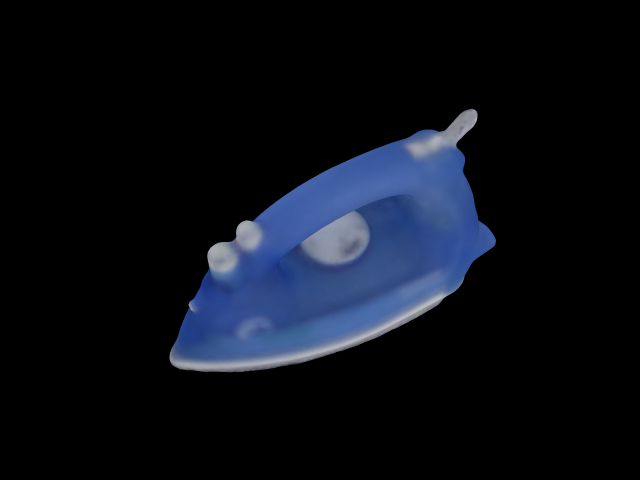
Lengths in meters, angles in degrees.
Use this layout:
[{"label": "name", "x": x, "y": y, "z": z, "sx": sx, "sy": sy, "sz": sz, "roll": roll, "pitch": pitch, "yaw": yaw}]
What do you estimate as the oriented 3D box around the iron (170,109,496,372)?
[{"label": "iron", "x": 0.004, "y": 0.001, "z": 0.400, "sx": 0.259, "sy": 0.141, "sz": 0.118, "roll": -26, "pitch": 60, "yaw": -16}]
